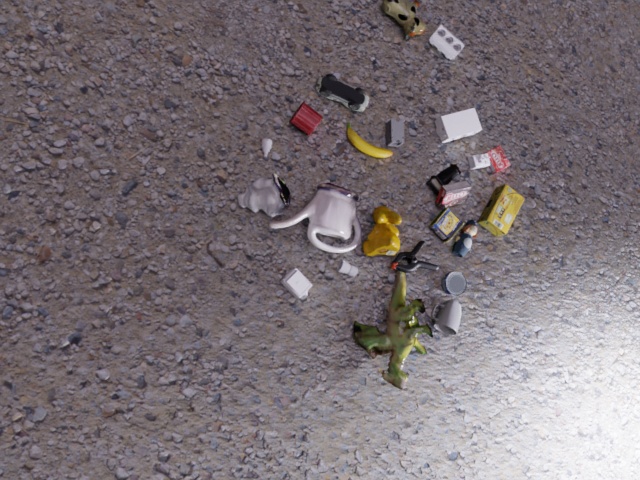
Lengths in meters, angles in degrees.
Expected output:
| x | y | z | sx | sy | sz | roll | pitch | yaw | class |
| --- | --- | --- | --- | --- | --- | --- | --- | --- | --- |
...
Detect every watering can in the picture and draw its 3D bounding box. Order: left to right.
| x | y | z | sx | sy | sz | roll | pitch | yaw | class |
| --- | --- | --- | --- | --- | --- | --- | --- | --- | --- |
| 0.005 | -0.085 | 1.697 | 0.346 | 0.103 | 0.226 | 18 | 77 | -30 | watering can |

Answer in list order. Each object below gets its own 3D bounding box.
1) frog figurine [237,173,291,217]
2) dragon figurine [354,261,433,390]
| x | y | z | sx | sy | sz | roll | pitch | yaw | class |
| --- | --- | --- | --- | --- | --- | --- | --- | --- | --- |
| -0.181 | -0.135 | 1.687 | 0.158 | 0.124 | 0.136 | -23 | 98 | 18 | frog figurine |
| 0.230 | 0.287 | 1.721 | 0.243 | 0.120 | 0.417 | -12 | 68 | -11 | dragon figurine |
